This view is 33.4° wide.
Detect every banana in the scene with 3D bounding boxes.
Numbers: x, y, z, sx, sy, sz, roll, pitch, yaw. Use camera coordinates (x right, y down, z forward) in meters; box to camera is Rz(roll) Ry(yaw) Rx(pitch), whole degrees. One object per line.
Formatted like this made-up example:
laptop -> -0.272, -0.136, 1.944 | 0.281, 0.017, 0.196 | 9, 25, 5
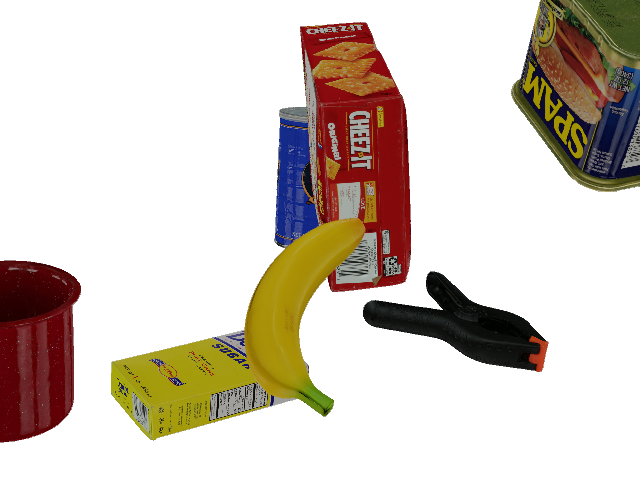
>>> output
banana -> -0.014, 0.045, 0.750 | 0.069, 0.037, 0.197 | 18, 41, -4

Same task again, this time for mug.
mug -> -0.195, 0.071, 0.629 | 0.093, 0.081, 0.117 | 12, 23, 21

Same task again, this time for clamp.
clamp -> 0.139, 0.074, 1.007 | 0.172, 0.039, 0.120 | 20, 33, 25

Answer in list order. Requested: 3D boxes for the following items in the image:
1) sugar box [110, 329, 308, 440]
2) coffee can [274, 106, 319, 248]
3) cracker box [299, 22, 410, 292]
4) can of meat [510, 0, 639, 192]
sugar box -> -0.109, 0.138, 1.063 | 0.175, 0.048, 0.093 | -14, 31, -31
coffee can -> 0.005, -0.065, 1.122 | 0.103, 0.140, 0.103 | 3, 13, -1
cracker box -> 0.027, -0.079, 0.913 | 0.072, 0.164, 0.213 | -5, 27, -2
can of meat -> 0.151, -0.091, 0.571 | 0.057, 0.084, 0.102 | -11, 48, -16
